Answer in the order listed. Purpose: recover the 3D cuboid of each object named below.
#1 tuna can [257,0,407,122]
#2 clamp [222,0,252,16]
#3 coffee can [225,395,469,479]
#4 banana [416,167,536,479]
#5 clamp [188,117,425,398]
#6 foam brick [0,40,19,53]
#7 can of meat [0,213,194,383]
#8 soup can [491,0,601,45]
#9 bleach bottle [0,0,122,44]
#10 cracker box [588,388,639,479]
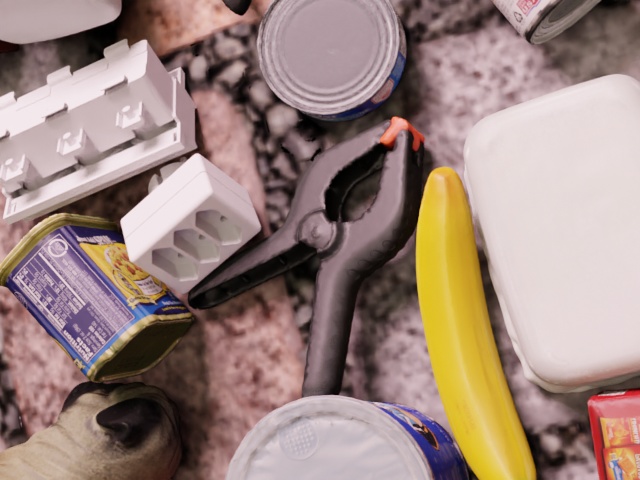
[{"bbox_3d":[0.008,-0.114,0.635,0.086,0.033,0.086,-1,87,15],"label":"tuna can"},{"bbox_3d":[-0.101,-0.230,0.666,0.165,0.036,0.210,10,87,24],"label":"clamp"},{"bbox_3d":[0.020,0.134,0.556,0.103,0.140,0.103,-3,80,14],"label":"coffee can"},{"bbox_3d":[0.086,0.060,0.590,0.037,0.070,0.198,-9,74,-26],"label":"banana"},{"bbox_3d":[-0.004,0.001,0.627,0.120,0.039,0.171,27,86,26],"label":"clamp"},{"bbox_3d":[-0.242,-0.143,0.688,0.078,0.053,0.051,-1,103,17],"label":"foam brick"},{"bbox_3d":[-0.128,0.035,0.628,0.057,0.102,0.084,-46,79,8],"label":"can of meat"},{"bbox_3d":[0.111,-0.168,0.593,0.068,0.068,0.102,-39,79,10],"label":"soup can"},{"bbox_3d":[-0.166,-0.252,0.647,0.103,0.068,0.251,-7,76,32],"label":"bleach bottle"},{"bbox_3d":[0.253,0.144,0.523,0.214,0.072,0.164,-10,85,21],"label":"cracker box"}]
